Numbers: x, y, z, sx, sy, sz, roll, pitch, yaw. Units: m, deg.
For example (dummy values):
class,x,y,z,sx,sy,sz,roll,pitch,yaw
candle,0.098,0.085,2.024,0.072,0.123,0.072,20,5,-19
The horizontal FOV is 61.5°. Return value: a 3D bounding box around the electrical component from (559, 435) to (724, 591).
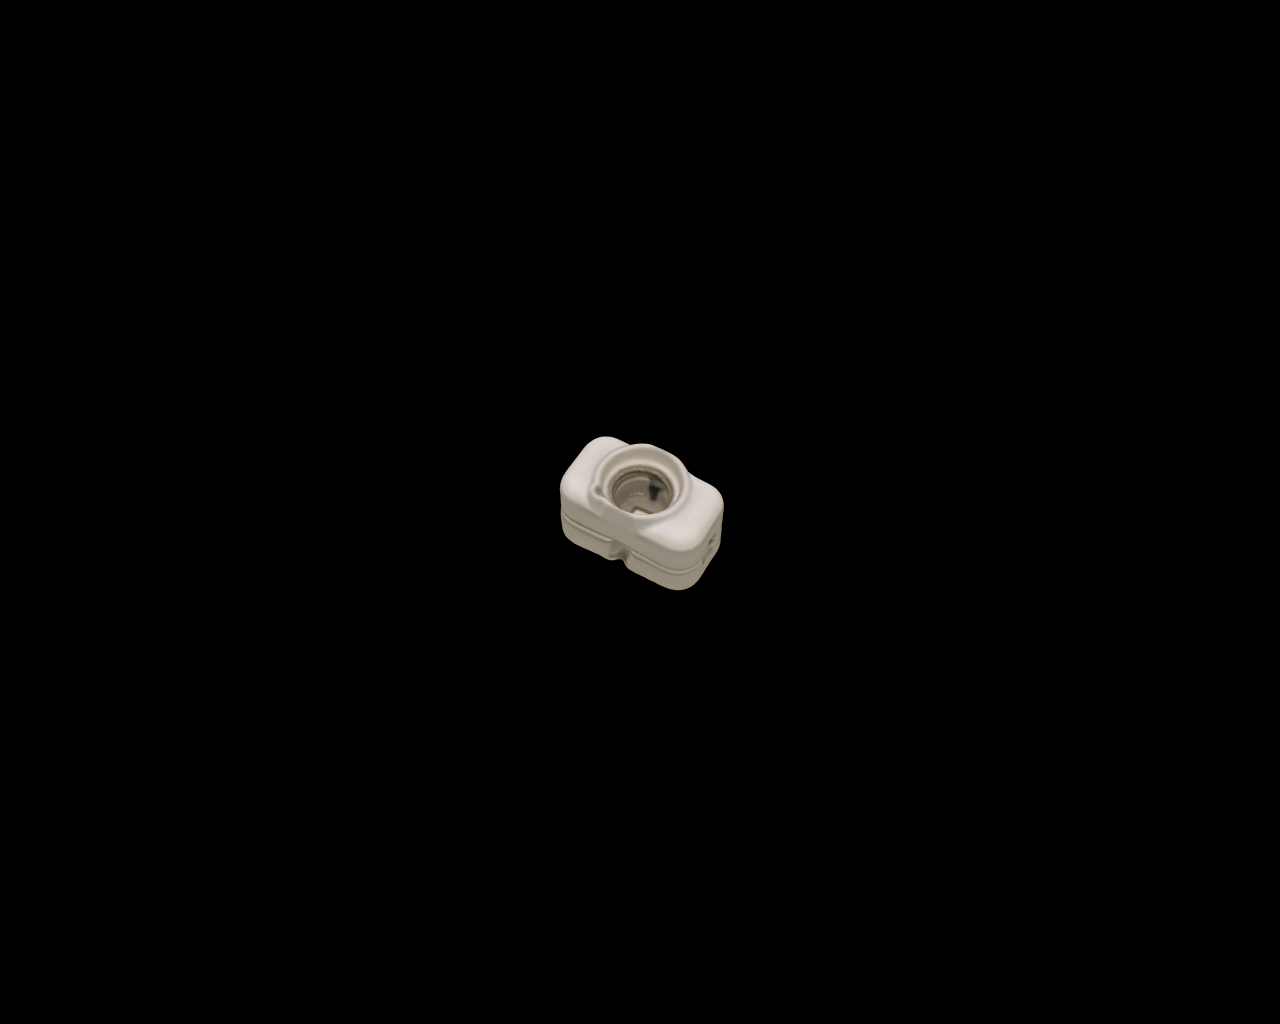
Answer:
class,x,y,z,sx,sy,sz,roll,pitch,yaw
electrical component,0.001,-0.003,0.650,0.095,0.054,0.059,26,-30,17
